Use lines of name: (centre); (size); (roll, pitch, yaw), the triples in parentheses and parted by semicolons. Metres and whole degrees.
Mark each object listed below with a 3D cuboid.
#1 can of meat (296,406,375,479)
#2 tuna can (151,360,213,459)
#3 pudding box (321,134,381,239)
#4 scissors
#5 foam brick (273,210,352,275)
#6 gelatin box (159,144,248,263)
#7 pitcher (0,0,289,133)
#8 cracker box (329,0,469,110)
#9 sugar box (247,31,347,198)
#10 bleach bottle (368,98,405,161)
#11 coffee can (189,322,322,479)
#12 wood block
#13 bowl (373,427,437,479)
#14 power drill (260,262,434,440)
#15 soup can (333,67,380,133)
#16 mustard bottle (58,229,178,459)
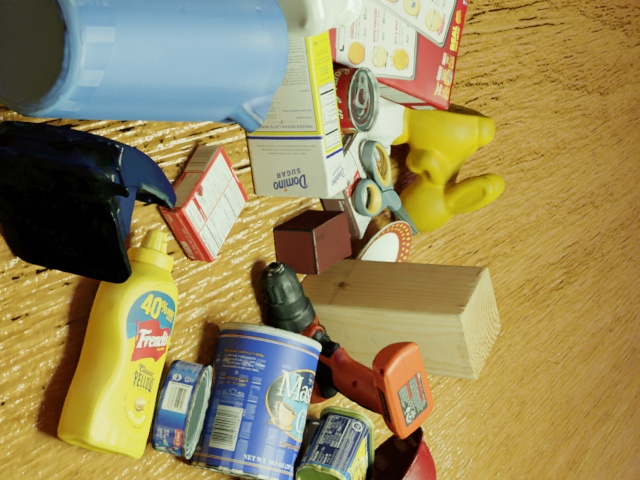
can of meat: (0.015, 0.230, 1.051); (0.083, 0.057, 0.102); (-59, 153, -50)
tuna can: (-0.125, 0.152, 0.964); (0.086, 0.034, 0.086); (13, 89, -86)
pudding box: (0.035, -0.071, 1.250); (0.090, 0.039, 0.113); (-62, 145, -39)
scissors: (0.080, -0.035, 1.282); (0.096, 0.016, 0.201); (-65, 148, -32)
foam brick: (-0.008, 0.001, 1.170); (0.078, 0.051, 0.053); (-28, 116, -55)
gelatin box: (-0.109, -0.035, 1.010); (0.089, 0.030, 0.073); (-63, 144, -34)
pitcher: (-0.149, -0.164, 0.847); (0.242, 0.149, 0.145); (-13, 119, -56)
cracker box: (0.064, -0.250, 1.178); (0.213, 0.072, 0.164); (15, 84, -39)
sugar box: (-0.030, -0.132, 1.075); (0.048, 0.093, 0.176); (-37, 125, -52)
bleach bottle: (0.081, -0.221, 1.292); (0.102, 0.068, 0.251); (-1, 96, -55)
coffee can: (-0.062, 0.160, 1.038); (0.102, 0.103, 0.140); (34, 64, -56)
wood block: (0.082, 0.083, 1.178); (0.090, 0.206, 0.090); (-54, 137, -43)
bowl: (0.070, 0.271, 1.106); (0.055, 0.162, 0.162); (42, 46, -5)
power drill: (0.023, 0.116, 1.103); (0.057, 0.188, 0.184); (-40, 129, -27)
soup can: (0.003, -0.146, 1.121); (0.068, 0.102, 0.068); (-10, 102, -59)
mustard bottle: (-0.161, 0.083, 0.901); (0.096, 0.058, 0.191); (44, 54, -62)
